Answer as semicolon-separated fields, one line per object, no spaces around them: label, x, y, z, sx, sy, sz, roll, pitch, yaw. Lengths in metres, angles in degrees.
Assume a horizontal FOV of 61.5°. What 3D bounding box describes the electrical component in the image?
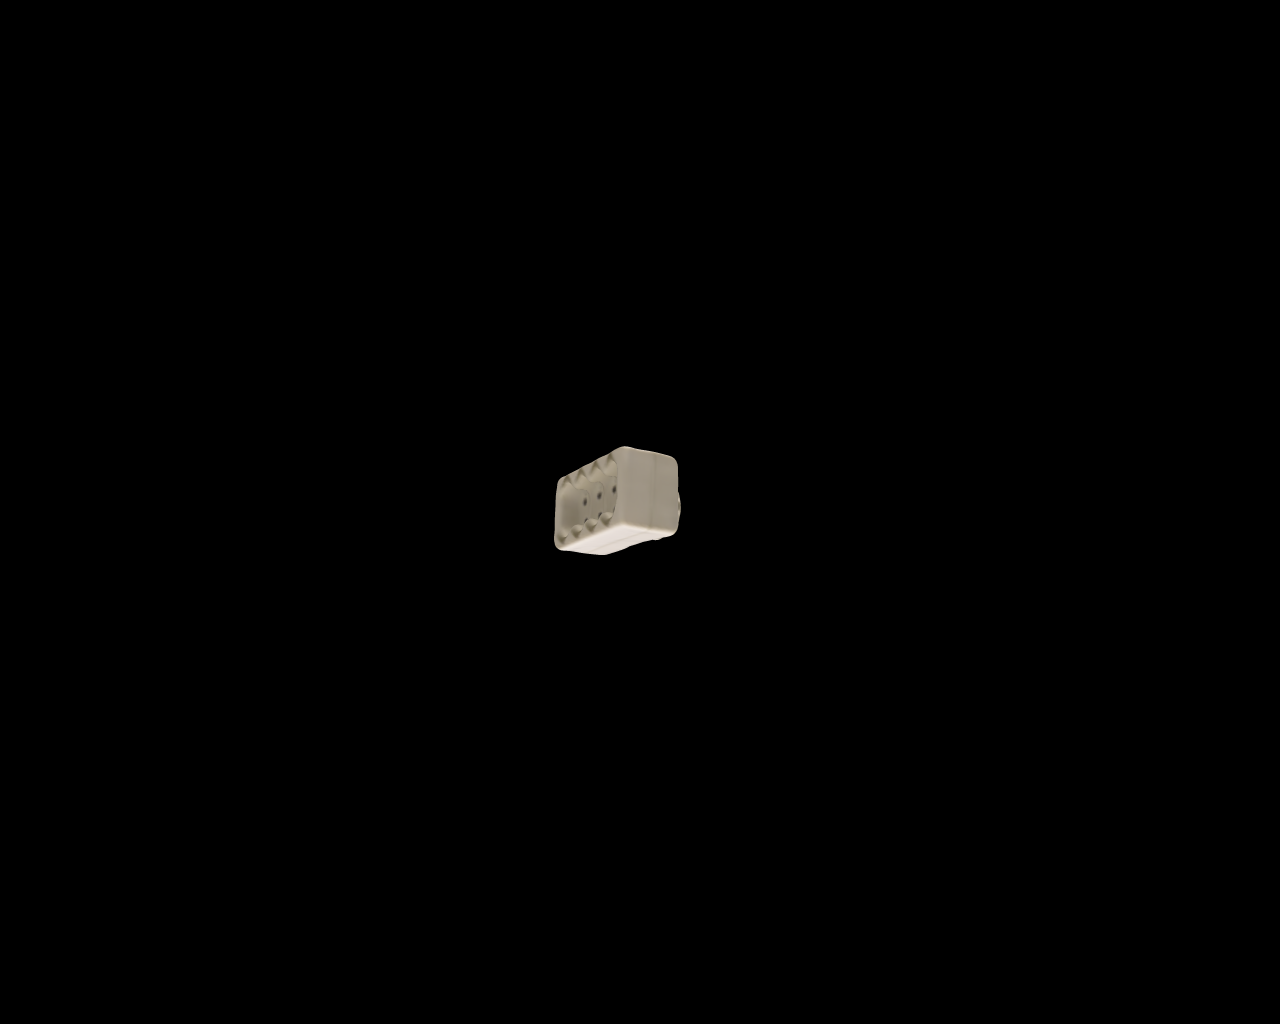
electrical component;0.001;-0.003;0.650;0.076;0.047;0.083;8;-16;-31
